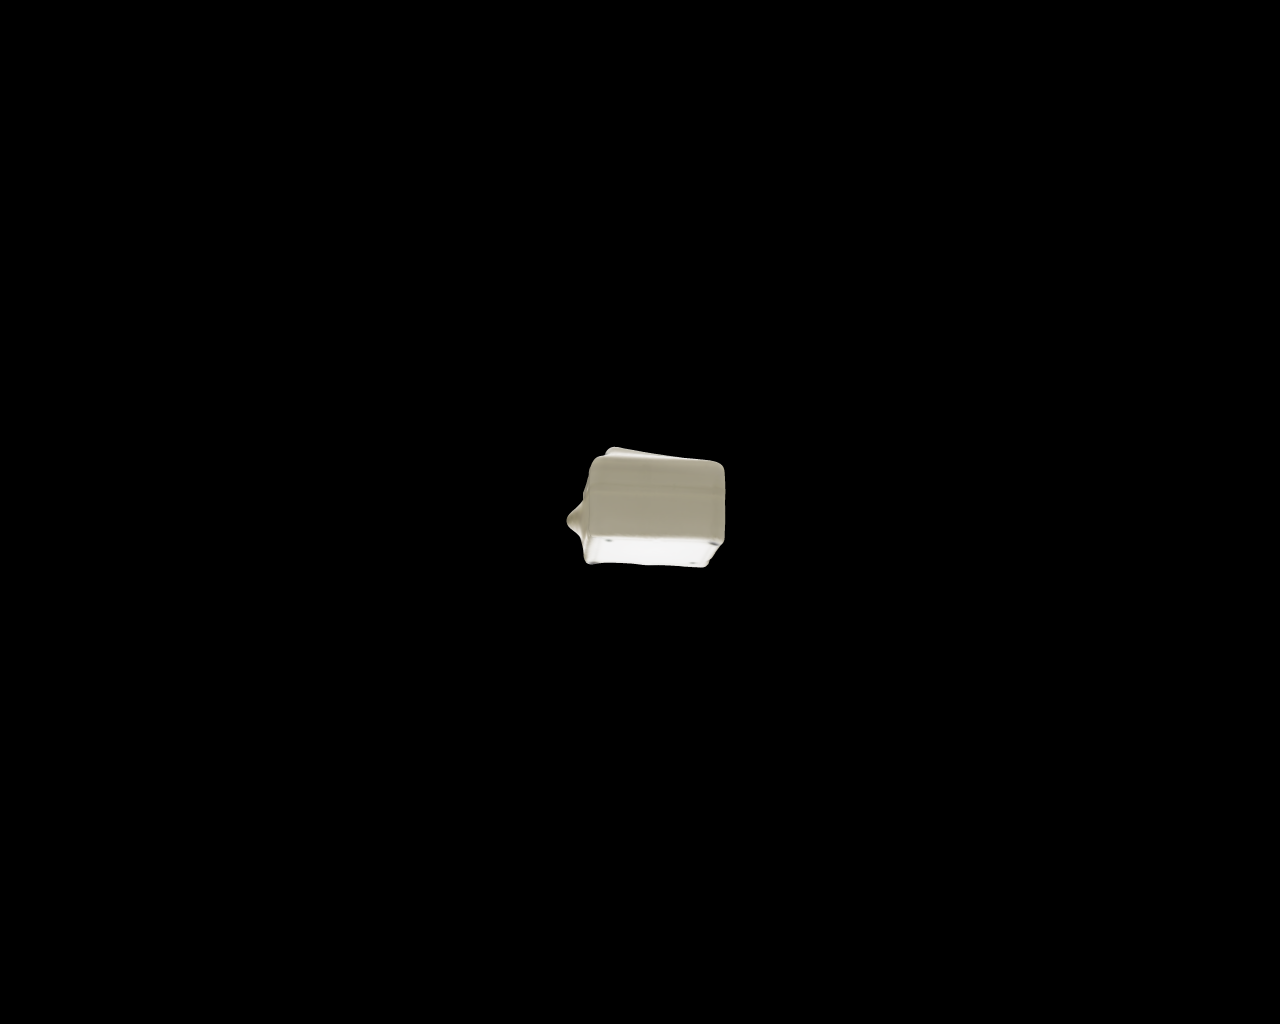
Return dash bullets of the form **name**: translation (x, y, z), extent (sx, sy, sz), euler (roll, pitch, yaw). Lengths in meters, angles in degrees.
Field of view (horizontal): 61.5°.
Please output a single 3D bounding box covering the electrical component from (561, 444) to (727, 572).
- **electrical component**: translation (0.001, -0.003, 0.650), extent (0.096, 0.061, 0.061), euler (2, -19, -7)
